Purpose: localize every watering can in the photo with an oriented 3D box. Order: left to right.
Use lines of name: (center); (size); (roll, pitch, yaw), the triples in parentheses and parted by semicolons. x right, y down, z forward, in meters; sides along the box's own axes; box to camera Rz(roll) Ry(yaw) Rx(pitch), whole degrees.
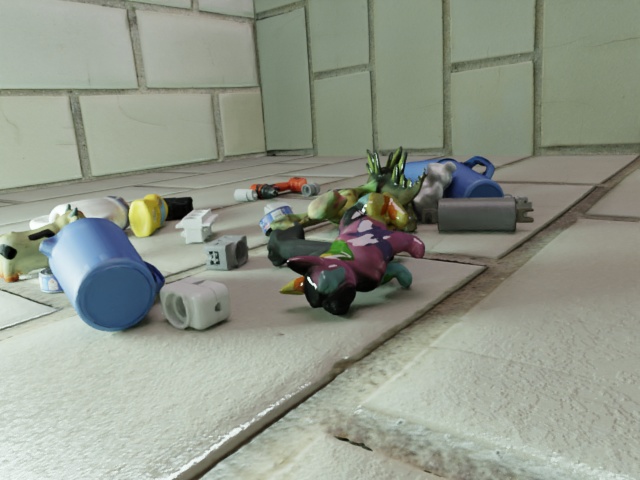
watering can: (-0.572, -0.046, 1.299); (0.348, 0.103, 0.226); (5, 15, 36)

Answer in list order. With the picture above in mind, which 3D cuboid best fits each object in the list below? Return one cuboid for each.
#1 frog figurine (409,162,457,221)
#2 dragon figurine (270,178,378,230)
frog figurine: (0.283, -0.126, 1.304); (0.159, 0.123, 0.137); (-32, 0, -1)
dragon figurine: (0.004, -0.059, 1.170); (0.243, 0.123, 0.407); (-7, -5, -15)
